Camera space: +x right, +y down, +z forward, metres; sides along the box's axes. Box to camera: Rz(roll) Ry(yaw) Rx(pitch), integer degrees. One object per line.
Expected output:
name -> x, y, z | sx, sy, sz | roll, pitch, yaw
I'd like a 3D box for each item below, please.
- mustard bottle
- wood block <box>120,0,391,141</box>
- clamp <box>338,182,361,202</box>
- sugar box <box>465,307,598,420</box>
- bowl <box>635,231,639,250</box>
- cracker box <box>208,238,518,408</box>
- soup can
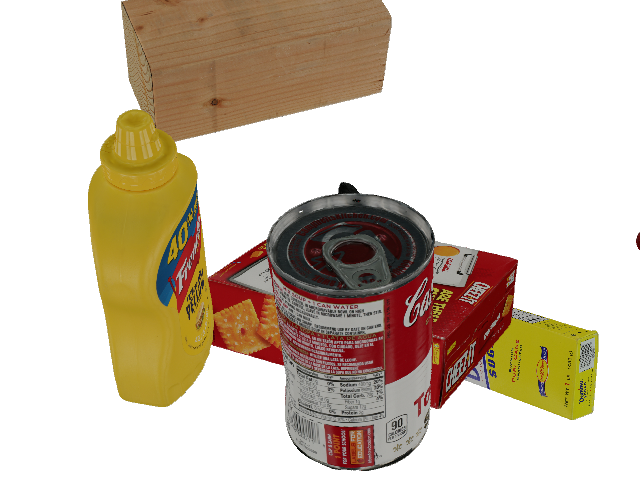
mustard bottle -> -0.098, 0.004, 0.621 | 0.058, 0.192, 0.096 | 10, 46, 9
wood block -> -0.054, -0.162, 0.906 | 0.205, 0.090, 0.091 | -15, -35, -16
clamp -> 0.063, 0.010, 1.250 | 0.210, 0.036, 0.164 | 32, 38, 23
sugar box -> 0.220, 0.126, 1.180 | 0.048, 0.093, 0.177 | -9, 16, -42
bowl -> 0.410, 0.027, 1.109 | 0.162, 0.055, 0.162 | -3, 22, 1
cracker box -> 0.036, 0.053, 0.895 | 0.214, 0.072, 0.163 | 13, 27, 26
soup can -> 0.014, 0.041, 0.457 | 0.068, 0.102, 0.068 | -2, 35, 1
